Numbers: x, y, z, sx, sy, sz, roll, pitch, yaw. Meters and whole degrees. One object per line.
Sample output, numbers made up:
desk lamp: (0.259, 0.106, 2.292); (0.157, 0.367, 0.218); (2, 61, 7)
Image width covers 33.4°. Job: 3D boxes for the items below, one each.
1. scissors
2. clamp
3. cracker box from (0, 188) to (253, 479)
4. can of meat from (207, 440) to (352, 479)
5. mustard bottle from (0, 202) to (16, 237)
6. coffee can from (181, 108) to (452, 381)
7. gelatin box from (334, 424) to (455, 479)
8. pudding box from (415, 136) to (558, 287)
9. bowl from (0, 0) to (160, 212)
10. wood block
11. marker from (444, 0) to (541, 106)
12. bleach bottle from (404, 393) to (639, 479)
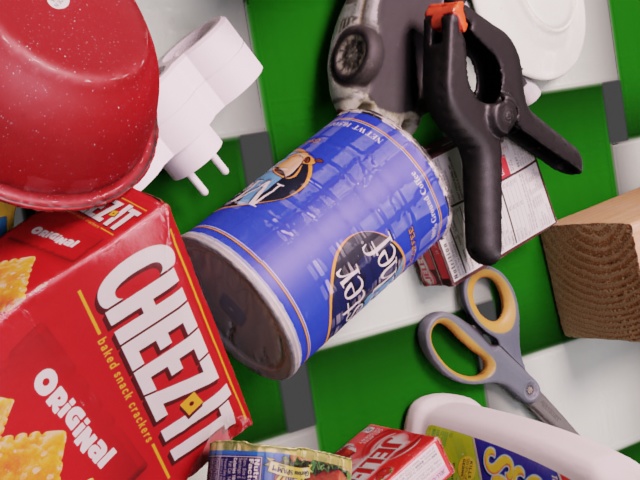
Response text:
scissors: (0.153, 0.089, 0.789); (0.201, 0.016, 0.096); (29, 74, -29)
clamp: (0.107, -0.071, 0.698); (0.171, 0.039, 0.120); (52, 57, -27)
cracker box: (-0.147, 0.093, 0.534); (0.213, 0.072, 0.164); (-38, 132, -27)
can of meat: (-0.023, 0.157, 0.585); (0.102, 0.058, 0.084); (30, 59, -57)
mustard bottle: (-0.200, -0.019, 0.541); (0.096, 0.058, 0.191); (29, 74, -31)
coffee can: (-0.004, 0.001, 0.639); (0.140, 0.103, 0.103); (-40, 109, -27)
gelatin box: (0.029, 0.155, 0.674); (0.089, 0.073, 0.030); (-35, 106, -28)
pudding box: (0.107, -0.029, 0.749); (0.113, 0.039, 0.090); (-27, 104, -28)
bowl: (-0.134, -0.095, 0.504); (0.162, 0.055, 0.162); (26, 43, -27)
wood block: (0.281, 0.002, 0.829); (0.205, 0.090, 0.091); (-20, 100, -32)
marker: (0.118, -0.145, 0.769); (0.121, 0.020, 0.020); (47, 66, -23)
bleach bottle: (0.149, 0.156, 0.645); (0.068, 0.251, 0.102); (7, 85, -32)
